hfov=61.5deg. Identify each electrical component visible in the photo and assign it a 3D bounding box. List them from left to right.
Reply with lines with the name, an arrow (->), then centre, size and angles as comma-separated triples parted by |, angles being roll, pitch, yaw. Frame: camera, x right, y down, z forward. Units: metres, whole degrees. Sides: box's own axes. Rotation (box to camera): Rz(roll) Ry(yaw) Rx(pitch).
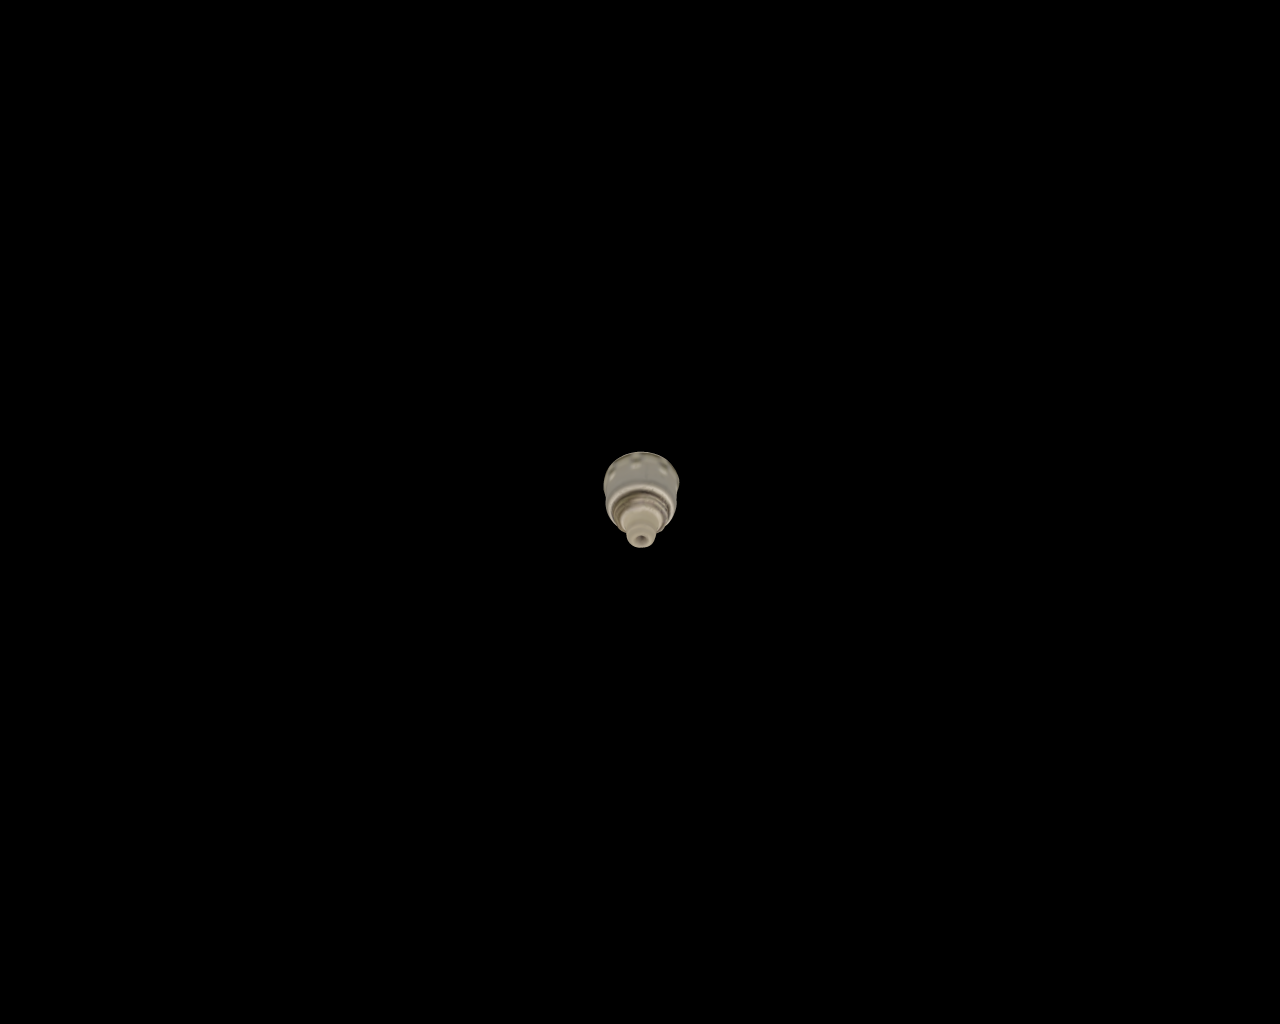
electrical component -> 0.001, -0.003, 0.650 | 0.048, 0.048, 0.062 | 0, 41, 0
